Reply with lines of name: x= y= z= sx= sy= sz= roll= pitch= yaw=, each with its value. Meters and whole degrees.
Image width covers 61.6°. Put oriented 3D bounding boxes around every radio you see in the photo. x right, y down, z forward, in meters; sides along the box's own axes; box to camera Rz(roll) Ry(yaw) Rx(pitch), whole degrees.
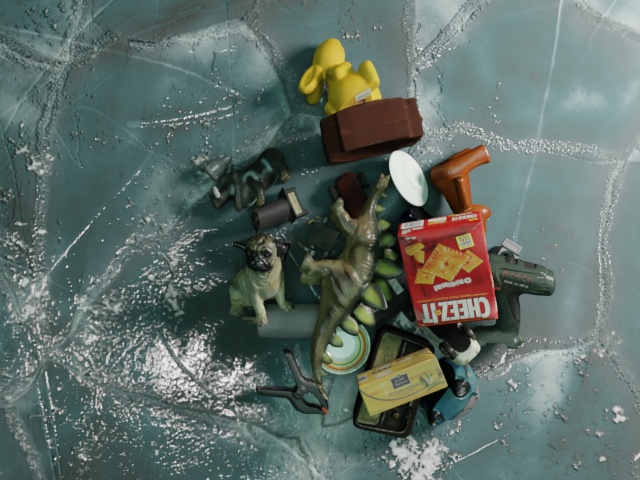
radio: x=0.163 y=0.314 z=1.197 sx=0.131 sy=0.073 sz=0.229 roll=16 pitch=93 yaw=1

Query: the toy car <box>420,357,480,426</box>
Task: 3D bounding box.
toy car: x=0.296 y=0.340 z=1.184 sx=0.103 sy=0.109 sz=0.161 roll=24 pitch=102 yaw=-18

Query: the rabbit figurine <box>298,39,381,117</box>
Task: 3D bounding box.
rabbit figurine: x=0.035 y=-0.350 z=1.168 sx=0.162 sy=0.122 sz=0.173 roll=-28 pitch=78 yaw=12

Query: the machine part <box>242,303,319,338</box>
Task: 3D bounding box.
machine part: x=-0.050 y=0.178 z=1.186 sx=0.243 sy=0.079 sz=0.079 roll=-1 pitch=93 yaw=8

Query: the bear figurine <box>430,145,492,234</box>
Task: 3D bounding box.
bear figurine: x=0.323 y=-0.088 z=1.155 sx=0.132 sy=0.120 sz=0.195 roll=-29 pitch=93 yaw=-1

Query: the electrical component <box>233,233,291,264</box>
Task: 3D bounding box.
electrical component: x=-0.129 y=0.012 z=1.192 sx=0.119 sy=0.075 sz=0.047 roll=22 pitch=94 yaw=3

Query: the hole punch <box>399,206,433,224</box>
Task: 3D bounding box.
hole punch: x=0.212 y=-0.011 z=1.159 sx=0.116 sy=0.142 sz=0.092 roll=48 pitch=114 yaw=5

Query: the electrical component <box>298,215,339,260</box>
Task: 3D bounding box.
electrical component: x=-0.001 y=-0.005 z=1.201 sx=0.078 sy=0.045 sz=0.102 roll=28 pitch=93 yaw=1

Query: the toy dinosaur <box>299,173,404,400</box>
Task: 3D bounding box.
toy dinosaur: x=0.056 y=0.082 z=1.107 sx=0.199 sy=0.105 sz=0.471 roll=25 pitch=87 yaw=10

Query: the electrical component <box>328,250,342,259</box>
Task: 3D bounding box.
electrical component: x=0.035 y=0.069 z=1.206 sx=0.094 sy=0.021 sz=0.063 roll=-47 pitch=116 yaw=2

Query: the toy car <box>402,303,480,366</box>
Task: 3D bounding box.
toy car: x=0.258 y=0.184 z=1.171 sx=0.073 sy=0.056 sz=0.202 roll=-40 pitch=63 yaw=-10

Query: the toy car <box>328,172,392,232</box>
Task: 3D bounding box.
toy car: x=0.094 y=-0.055 z=1.193 sx=0.089 sy=0.053 sz=0.202 roll=-27 pitch=87 yaw=7

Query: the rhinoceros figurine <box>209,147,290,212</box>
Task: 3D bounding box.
rhinoceros figurine: x=-0.155 y=-0.127 z=1.186 sx=0.190 sy=0.073 sz=0.112 roll=-36 pitch=92 yaw=2

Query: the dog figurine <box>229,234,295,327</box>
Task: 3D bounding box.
dog figurine: x=-0.140 y=0.061 z=1.135 sx=0.173 sy=0.121 sz=0.190 roll=13 pitch=121 yaw=34

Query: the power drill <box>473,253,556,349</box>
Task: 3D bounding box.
power drill: x=0.371 y=0.125 z=1.152 sx=0.232 sy=0.086 sz=0.207 roll=4 pitch=108 yaw=10

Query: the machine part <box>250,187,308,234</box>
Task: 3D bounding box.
machine part: x=-0.093 y=-0.064 z=1.178 sx=0.139 sy=0.039 sz=0.084 roll=-29 pitch=98 yaw=-35

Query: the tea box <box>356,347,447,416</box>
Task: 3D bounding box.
tea box: x=0.166 y=0.291 z=1.113 sx=0.170 sy=0.098 sz=0.068 roll=-21 pitch=91 yaw=2

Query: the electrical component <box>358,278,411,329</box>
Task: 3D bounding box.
electrical component: x=0.121 y=0.124 z=1.176 sx=0.134 sy=0.058 sz=0.115 roll=-33 pitch=59 yaw=3

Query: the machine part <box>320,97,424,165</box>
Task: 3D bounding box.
machine part: x=0.102 y=-0.224 z=1.111 sx=0.202 sy=0.201 sz=0.087 roll=-11 pitch=90 yaw=2
